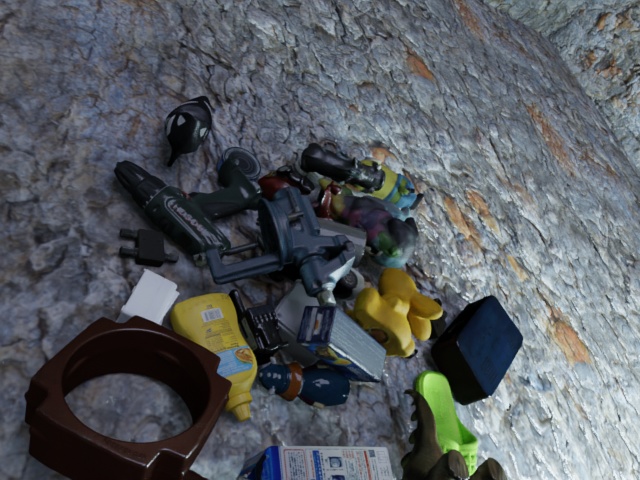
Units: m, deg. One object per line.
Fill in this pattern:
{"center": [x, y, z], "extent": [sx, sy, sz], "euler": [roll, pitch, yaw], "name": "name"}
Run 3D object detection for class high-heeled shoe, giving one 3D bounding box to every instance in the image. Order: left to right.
{"center": [-0.235, -0.240, 1.013], "extent": [0.086, 0.145, 0.249], "euler": [26, 46, -19], "name": "high-heeled shoe"}

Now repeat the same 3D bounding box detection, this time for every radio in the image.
{"center": [0.324, 0.215, 1.095], "extent": [0.229, 0.073, 0.131], "euler": [-32, 88, -49], "name": "radio"}

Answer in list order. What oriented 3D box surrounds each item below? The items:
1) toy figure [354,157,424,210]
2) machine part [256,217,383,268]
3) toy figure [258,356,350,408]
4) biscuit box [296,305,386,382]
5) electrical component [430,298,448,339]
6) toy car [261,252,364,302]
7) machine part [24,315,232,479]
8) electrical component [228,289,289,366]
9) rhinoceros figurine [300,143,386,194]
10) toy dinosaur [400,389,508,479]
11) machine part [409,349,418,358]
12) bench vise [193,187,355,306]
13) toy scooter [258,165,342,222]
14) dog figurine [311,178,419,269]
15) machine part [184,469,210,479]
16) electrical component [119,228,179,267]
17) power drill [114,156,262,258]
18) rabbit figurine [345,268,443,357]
{"center": [0.156, -0.128, 1.266], "extent": [0.180, 0.082, 0.089], "euler": [34, 40, -13], "name": "toy figure"}
{"center": [-0.002, -0.003, 1.012], "extent": [0.243, 0.079, 0.079], "euler": [14, 46, -7], "name": "machine part"}
{"center": [-0.028, 0.226, 0.843], "extent": [0.154, 0.057, 0.064], "euler": [16, 35, -21], "name": "toy figure"}
{"center": [0.040, 0.171, 0.861], "extent": [0.202, 0.059, 0.063], "euler": [46, 48, -47], "name": "biscuit box"}
{"center": [0.223, 0.157, 1.107], "extent": [0.102, 0.045, 0.078], "euler": [-50, 120, -46], "name": "electrical component"}
{"center": [-0.013, 0.058, 0.983], "extent": [0.201, 0.073, 0.056], "euler": [25, 46, -19], "name": "toy car"}
{"center": [-0.227, 0.197, 0.652], "extent": [0.201, 0.087, 0.201], "euler": [27, 28, 2], "name": "machine part"}
{"center": [-0.105, 0.134, 0.852], "extent": [0.048, 0.075, 0.119], "euler": [-6, 57, -40], "name": "electrical component"}
{"center": [0.050, -0.158, 1.168], "extent": [0.190, 0.073, 0.112], "euler": [18, 0, -9], "name": "rhinoceros figurine"}
{"center": [0.159, 0.372, 0.755], "extent": [0.105, 0.198, 0.471], "euler": [33, 34, -12], "name": "toy dinosaur"}
{"center": [0.153, 0.163, 1.051], "extent": [0.084, 0.039, 0.139], "euler": [17, 45, -37], "name": "machine part"}
{"center": [-0.075, 0.026, 0.853], "extent": [0.241, 0.129, 0.223], "euler": [-14, 75, -16], "name": "bench vise"}
{"center": [-0.030, -0.085, 1.047], "extent": [0.184, 0.135, 0.075], "euler": [36, 43, -5], "name": "toy scooter"}
{"center": [0.079, -0.043, 1.110], "extent": [0.219, 0.108, 0.192], "euler": [22, 28, -15], "name": "dog figurine"}
{"center": [-0.189, 0.348, 0.619], "extent": [0.179, 0.056, 0.179], "euler": [22, 44, -23], "name": "machine part"}
{"center": [-0.274, 0.010, 0.864], "extent": [0.094, 0.021, 0.063], "euler": [11, 50, -30], "name": "electrical component"}
{"center": [-0.213, -0.080, 0.945], "extent": [0.232, 0.086, 0.207], "euler": [48, 38, 4], "name": "power drill"}
{"center": [0.138, 0.119, 0.978], "extent": [0.162, 0.121, 0.173], "euler": [19, 41, 7], "name": "rabbit figurine"}
